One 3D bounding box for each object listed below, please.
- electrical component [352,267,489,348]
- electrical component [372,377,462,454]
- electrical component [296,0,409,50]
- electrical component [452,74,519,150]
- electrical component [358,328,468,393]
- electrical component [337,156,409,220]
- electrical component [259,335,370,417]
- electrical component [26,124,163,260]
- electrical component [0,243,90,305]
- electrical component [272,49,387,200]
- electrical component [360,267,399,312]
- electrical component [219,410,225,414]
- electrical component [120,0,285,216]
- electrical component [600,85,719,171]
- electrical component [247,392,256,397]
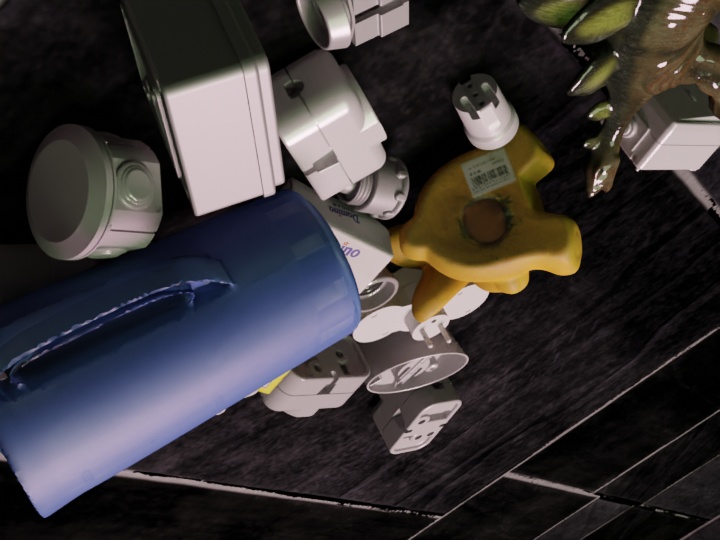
[{"bbox_3d":[0.055,0.038,0.959,0.138,0.073,0.052,-13,147,-24],"label":"electrical component"},{"bbox_3d":[0.057,0.143,1.137,0.054,0.059,0.095,-4,142,-36],"label":"electrical component"},{"bbox_3d":[-0.004,-0.160,0.635,0.055,0.048,0.066,-29,151,-14],"label":"electrical component"},{"bbox_3d":[0.091,-0.116,0.788,0.040,0.040,0.046,-32,144,7],"label":"electrical component"},{"bbox_3d":[0.047,0.084,1.033,0.099,0.064,0.099,-21,149,-13],"label":"electrical component"},{"bbox_3d":[0.002,-0.064,0.790,0.062,0.048,0.048,8,135,-36],"label":"electrical component"},{"bbox_3d":[-0.047,0.095,0.982,0.095,0.053,0.059,3,138,-42],"label":"electrical component"},{"bbox_3d":[-0.161,-0.045,0.648,0.051,0.080,0.080,3,138,-50],"label":"electrical component"},{"bbox_3d":[-0.212,-0.001,0.711,0.065,0.044,0.044,-15,148,-31],"label":"electrical component"},{"bbox_3d":[-0.022,-0.097,0.708,0.059,0.053,0.095,-30,150,3],"label":"electrical component"},{"bbox_3d":[0.000,0.000,0.874,0.045,0.055,0.045,-21,149,-13],"label":"electrical component"},{"bbox_3d":[-0.129,0.093,0.904,0.035,0.061,0.035,-21,149,-13],"label":"electrical component"},{"bbox_3d":[-0.088,-0.105,0.586,0.056,0.108,0.108,-19,149,-10],"label":"electrical component"},{"bbox_3d":[0.251,-0.124,0.885,0.096,0.061,0.061,-4,142,-36],"label":"electrical component"},{"bbox_3d":[-0.094,0.079,0.929,0.043,0.043,0.062,8,133,-46],"label":"electrical component"}]
